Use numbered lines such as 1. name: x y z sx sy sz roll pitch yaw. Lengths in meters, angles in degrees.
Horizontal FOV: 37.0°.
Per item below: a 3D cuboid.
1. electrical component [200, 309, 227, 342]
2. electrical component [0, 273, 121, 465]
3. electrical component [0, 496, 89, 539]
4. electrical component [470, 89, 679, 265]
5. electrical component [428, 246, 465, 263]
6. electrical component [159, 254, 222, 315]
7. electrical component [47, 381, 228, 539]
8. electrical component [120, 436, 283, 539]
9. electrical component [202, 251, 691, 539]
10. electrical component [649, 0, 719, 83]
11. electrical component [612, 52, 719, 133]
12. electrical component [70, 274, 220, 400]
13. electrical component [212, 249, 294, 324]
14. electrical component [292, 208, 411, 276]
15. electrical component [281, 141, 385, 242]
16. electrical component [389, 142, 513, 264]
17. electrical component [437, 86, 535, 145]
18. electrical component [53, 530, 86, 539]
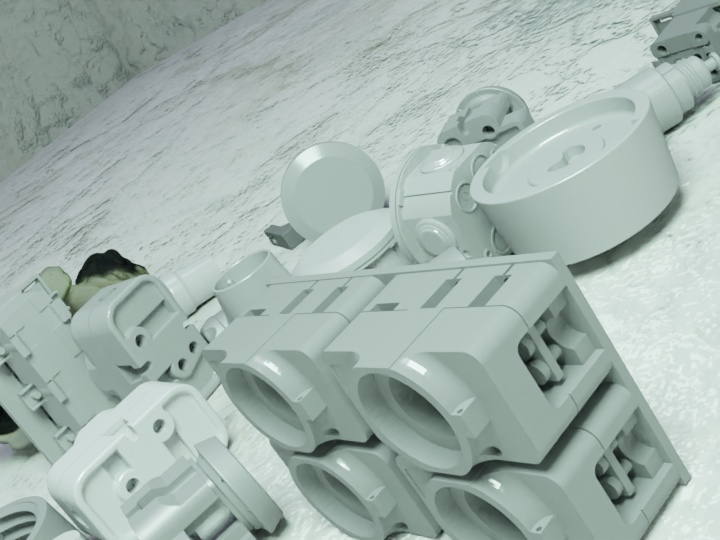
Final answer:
1. electrical component: -0.082 0.037 0.768 0.061 0.035 0.035 -37 19 -16
2. electrical component: -0.215 0.073 0.761 0.063 0.121 0.078 -8 32 48
3. electrical component: -0.204 0.173 0.596 0.108 0.060 0.108 -30 19 12
4. electrical component: 0.122 -0.045 0.593 0.108 0.060 0.108 -30 20 12
5. electrical component: 0.071 0.021 0.530 0.074 0.052 0.138 -34 19 -1
6. electrical component: -0.142 0.012 0.918 0.046 0.040 0.040 -33 18 -17
7. electrical component: -0.134 0.112 0.639 0.095 0.053 0.059 -45 22 -28
8. electrical component: -0.075 0.119 0.525 0.057 0.058 0.078 -42 21 -12
9. electrical component: 0.021 0.059 0.439 0.060 0.105 0.186 -45 22 -29
10. electrical component: 0.229 -0.154 0.713 0.063 0.042 0.081 -47 22 -30
11. electrical component: 0.190 -0.109 0.671 0.078 0.040 0.040 -32 19 3
12. electrical component: -0.149 0.055 0.737 0.059 0.095 0.053 -15 27 43
13. electrical component: -0.061 0.029 0.687 0.044 0.077 0.079 -41 20 -20
14. electrical component: 0.000 0.000 0.697 0.080 0.051 0.080 -30 19 12
15. electrical component: -0.023 -0.062 0.842 0.080 0.080 0.051 -34 14 1
16. electrical component: 0.060 -0.038 0.650 0.051 0.080 0.080 -3 35 46
17. electrical component: 0.092 -0.097 0.774 0.078 0.058 0.057 -21 26 33
18. electrical component: -0.143 0.161 0.547 0.040 0.046 0.040 -30 19 12
